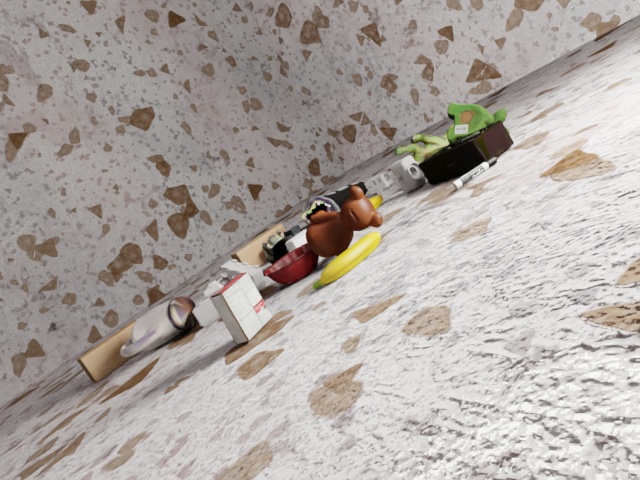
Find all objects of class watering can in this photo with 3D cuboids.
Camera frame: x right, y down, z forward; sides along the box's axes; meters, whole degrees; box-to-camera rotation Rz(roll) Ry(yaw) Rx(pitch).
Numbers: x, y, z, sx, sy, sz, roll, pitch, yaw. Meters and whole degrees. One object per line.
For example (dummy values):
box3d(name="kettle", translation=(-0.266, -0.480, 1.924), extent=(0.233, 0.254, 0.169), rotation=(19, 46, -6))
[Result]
box3d(name="watering can", translation=(-0.468, 0.242, 1.549), extent=(0.223, 0.103, 0.351), rotation=(-30, 9, 9))

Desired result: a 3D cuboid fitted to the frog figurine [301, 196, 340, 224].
box3d(name="frog figurine", translation=(0.005, -0.089, 1.775), extent=(0.137, 0.123, 0.159), rotation=(2, 1, 4))

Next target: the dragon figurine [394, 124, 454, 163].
box3d(name="dragon figurine", translation=(0.404, -0.294, 1.672), extent=(0.414, 0.120, 0.244), rotation=(-36, 26, -16))
